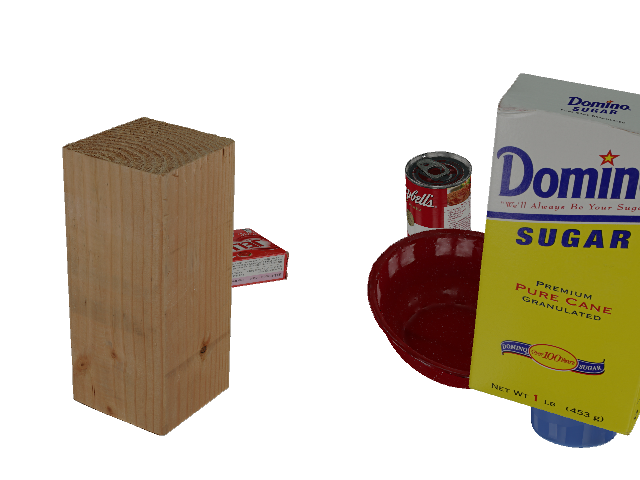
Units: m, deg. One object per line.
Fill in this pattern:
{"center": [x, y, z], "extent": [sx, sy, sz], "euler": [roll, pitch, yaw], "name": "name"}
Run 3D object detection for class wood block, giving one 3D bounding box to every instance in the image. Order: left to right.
{"center": [-0.124, 0.025, 0.789], "extent": [0.090, 0.206, 0.090], "euler": [17, 27, 27], "name": "wood block"}

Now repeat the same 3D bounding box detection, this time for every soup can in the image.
{"center": [0.123, -0.032, 1.108], "extent": [0.068, 0.102, 0.068], "euler": [-3, 35, 2], "name": "soup can"}

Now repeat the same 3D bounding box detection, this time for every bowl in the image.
{"center": [0.114, 0.064, 0.847], "extent": [0.162, 0.055, 0.162], "euler": [4, 42, -4], "name": "bowl"}

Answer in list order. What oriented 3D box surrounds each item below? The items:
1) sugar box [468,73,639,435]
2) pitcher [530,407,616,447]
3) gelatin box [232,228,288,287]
{"center": [0.130, 0.010, 0.544], "extent": [0.093, 0.176, 0.048], "euler": [14, 37, 22], "name": "sugar box"}
{"center": [0.309, 0.129, 1.318], "extent": [0.149, 0.243, 0.144], "euler": [5, 18, 20], "name": "pitcher"}
{"center": [-0.085, 0.016, 0.985], "extent": [0.089, 0.030, 0.073], "euler": [-9, 23, -31], "name": "gelatin box"}
